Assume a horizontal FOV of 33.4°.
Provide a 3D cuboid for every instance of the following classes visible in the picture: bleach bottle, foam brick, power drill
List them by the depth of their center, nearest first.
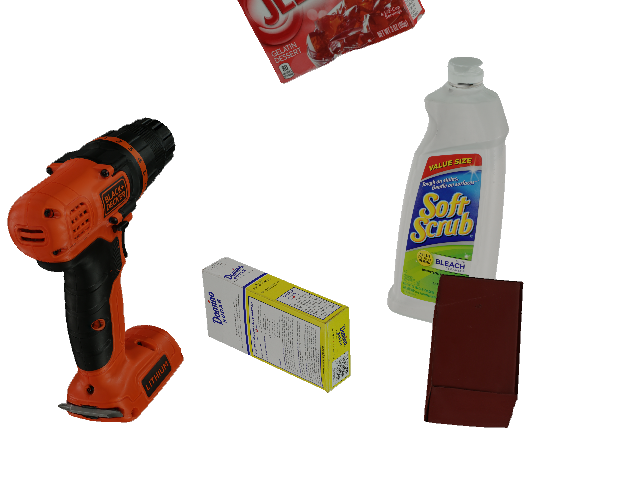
[{"bbox_3d":[0.093,0.067,0.645,0.051,0.078,0.053,6,-31,5],"label":"foam brick"},{"bbox_3d":[-0.146,0.019,0.763,0.057,0.188,0.184,3,25,21],"label":"power drill"},{"bbox_3d":[0.118,-0.045,0.982,0.103,0.251,0.068,13,30,23],"label":"bleach bottle"}]

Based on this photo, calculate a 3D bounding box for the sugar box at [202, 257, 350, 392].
[{"bbox_3d":[-0.048,0.088,1.152,0.176,0.093,0.048,23,38,35],"label":"sugar box"}]

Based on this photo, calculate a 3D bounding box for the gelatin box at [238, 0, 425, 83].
[{"bbox_3d":[0.001,-0.135,0.577,0.089,0.073,0.030,-18,21,29],"label":"gelatin box"}]
